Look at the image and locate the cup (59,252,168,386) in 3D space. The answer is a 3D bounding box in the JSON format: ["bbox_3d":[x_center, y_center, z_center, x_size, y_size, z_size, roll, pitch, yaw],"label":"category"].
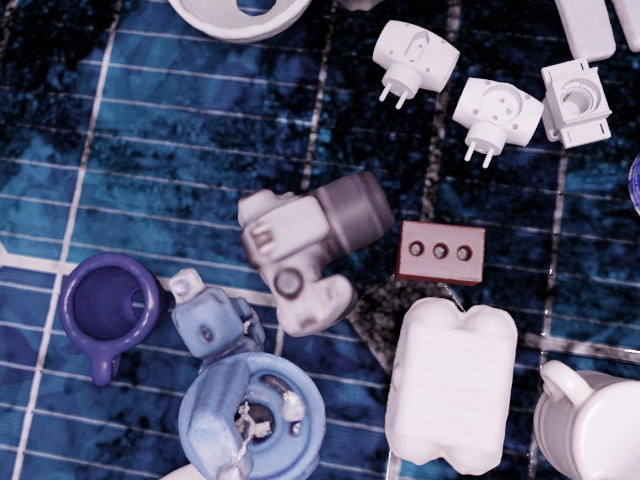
[{"bbox_3d":[-0.184,0.075,0.544,0.091,0.095,0.118,2,82,6],"label":"cup"}]

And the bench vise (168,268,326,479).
[{"bbox_3d":[-0.084,0.125,0.464,0.207,0.220,0.121,43,87,10],"label":"bench vise"}]

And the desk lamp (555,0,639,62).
[{"bbox_3d":[0.281,-0.300,0.498,0.118,0.213,0.203,-13,80,3],"label":"desk lamp"}]

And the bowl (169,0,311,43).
[{"bbox_3d":[-0.075,-0.273,0.596,0.167,0.075,0.167,-1,81,5],"label":"bowl"}]

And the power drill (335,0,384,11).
[{"bbox_3d":[0.036,-0.324,0.526,0.075,0.208,0.230,1,82,6],"label":"power drill"}]

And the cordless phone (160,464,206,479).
[{"bbox_3d":[-0.112,0.272,0.462,0.094,0.185,0.147,-30,80,0],"label":"cordless phone"}]

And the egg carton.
[{"bbox_3d":[0.118,0.130,0.522,0.107,0.069,0.150,8,82,6],"label":"egg carton"}]

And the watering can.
[{"bbox_3d":[0.248,0.162,0.442,0.172,0.194,0.101,23,84,8],"label":"watering can"}]

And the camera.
[{"bbox_3d":[0.005,0.002,0.535,0.137,0.101,0.143,-26,80,1],"label":"camera"}]
